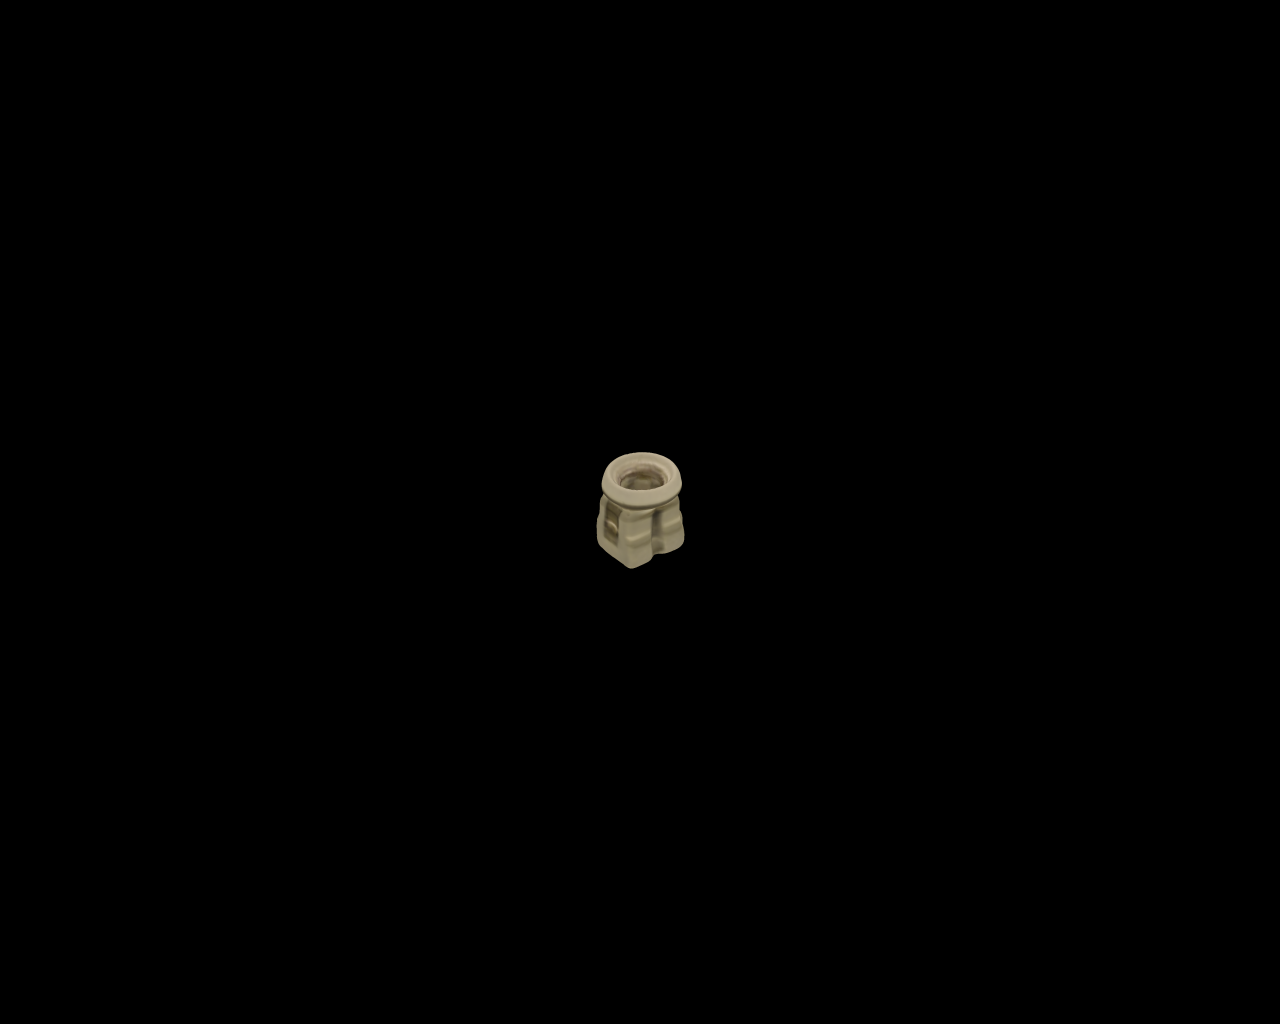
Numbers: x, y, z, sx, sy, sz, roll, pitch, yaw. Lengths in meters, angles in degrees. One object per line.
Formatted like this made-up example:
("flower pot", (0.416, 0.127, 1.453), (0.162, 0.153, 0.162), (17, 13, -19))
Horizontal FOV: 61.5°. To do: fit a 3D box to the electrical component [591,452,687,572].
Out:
("electrical component", (0.001, -0.003, 0.650), (0.066, 0.055, 0.048), (-24, 41, -31))
